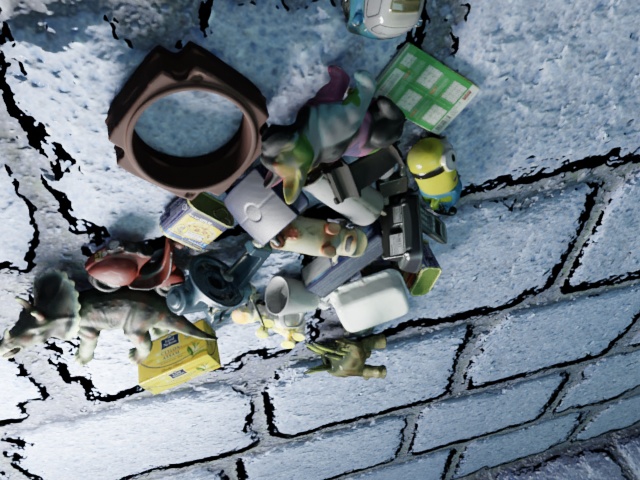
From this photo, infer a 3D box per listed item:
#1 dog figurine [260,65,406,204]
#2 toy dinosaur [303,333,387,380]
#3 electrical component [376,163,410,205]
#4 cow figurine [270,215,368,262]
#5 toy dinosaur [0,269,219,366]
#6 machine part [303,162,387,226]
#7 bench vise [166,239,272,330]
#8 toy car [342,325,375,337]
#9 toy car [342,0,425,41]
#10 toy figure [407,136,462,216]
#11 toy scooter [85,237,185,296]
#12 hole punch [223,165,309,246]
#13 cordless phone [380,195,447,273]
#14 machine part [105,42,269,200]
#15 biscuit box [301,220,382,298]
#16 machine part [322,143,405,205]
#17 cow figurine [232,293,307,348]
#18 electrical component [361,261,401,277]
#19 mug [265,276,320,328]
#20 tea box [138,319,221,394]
[{"bbox_3d":[0.010,-0.145,0.820,0.219,0.109,0.191,-53,134,2],"label":"dog figurine"},{"bbox_3d":[0.062,0.286,1.301,0.199,0.105,0.471,0,157,-9],"label":"toy dinosaur"},{"bbox_3d":[0.140,-0.107,1.031,0.063,0.021,0.093,-15,138,-7],"label":"electrical component"},{"bbox_3d":[-0.002,-0.003,1.026,0.195,0.127,0.085,9,90,-12],"label":"cow figurine"},{"bbox_3d":[-0.382,0.140,1.026,0.405,0.131,0.192,-3,137,-28],"label":"toy dinosaur"},{"bbox_3d":[0.038,-0.091,0.966,0.079,0.079,0.243,-41,135,22],"label":"machine part"},{"bbox_3d":[-0.165,0.074,1.024,0.223,0.129,0.240,14,128,-49],"label":"bench vise"},{"bbox_3d":[0.109,0.173,1.294,0.073,0.056,0.201,-2,135,-20],"label":"toy car"},{"bbox_3d":[0.099,-0.332,0.713,0.109,0.103,0.161,-6,139,-18],"label":"toy car"},{"bbox_3d":[0.219,-0.114,1.011,0.089,0.082,0.180,-24,141,1],"label":"toy figure"},{"bbox_3d":[-0.316,0.037,0.965,0.184,0.075,0.135,14,128,-37],"label":"toy scooter"},{"bbox_3d":[-0.094,-0.059,0.899,0.116,0.092,0.142,-41,97,15],"label":"hole punch"},{"bbox_3d":[0.208,0.002,1.088,0.089,0.146,0.184,-18,153,37],"label":"cordless phone"},{"bbox_3d":[-0.190,-0.165,0.789,0.201,0.087,0.201,-42,136,22],"label":"machine part"},{"bbox_3d":[0.056,0.037,1.123,0.203,0.059,0.062,-38,135,20],"label":"biscuit box"},{"bbox_3d":[0.074,-0.120,0.897,0.139,0.039,0.084,-29,122,-8],"label":"machine part"},{"bbox_3d":[-0.110,0.164,1.183,0.167,0.098,0.068,28,128,-19],"label":"cow figurine"},{"bbox_3d":[0.135,0.065,1.201,0.102,0.045,0.078,-3,164,-15],"label":"electrical component"},{"bbox_3d":[-0.051,0.134,1.154,0.107,0.109,0.081,8,158,-41],"label":"mug"},{"bbox_3d":[-0.312,0.259,1.187,0.170,0.098,0.068,-26,139,4],"label":"tea box"}]
